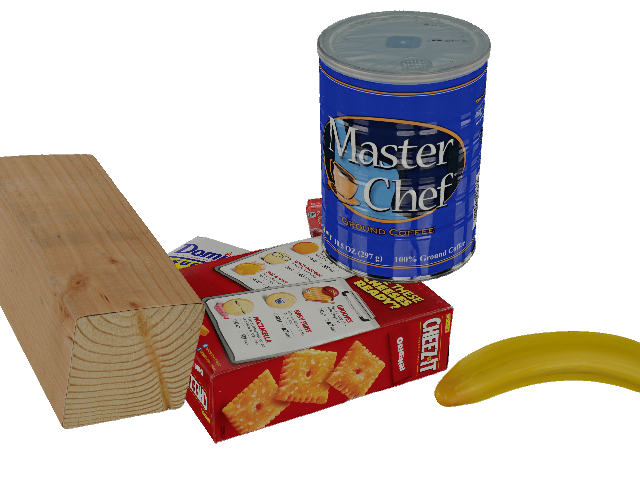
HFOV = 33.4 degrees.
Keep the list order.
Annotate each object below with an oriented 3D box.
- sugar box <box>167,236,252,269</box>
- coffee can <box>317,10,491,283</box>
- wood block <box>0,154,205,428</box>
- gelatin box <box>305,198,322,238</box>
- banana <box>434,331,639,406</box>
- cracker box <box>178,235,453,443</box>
[{"bbox_3d":[-0.142,0.053,1.094,0.093,0.048,0.175,16,32,27],"label":"sugar box"},{"bbox_3d":[0.050,-0.059,0.666,0.103,0.140,0.103,-1,32,0],"label":"coffee can"},{"bbox_3d":[-0.171,0.026,0.758,0.090,0.091,0.206,-5,34,-33],"label":"wood block"},{"bbox_3d":[0.026,-0.007,1.209,0.073,0.089,0.030,-5,29,8],"label":"gelatin box"},{"bbox_3d":[0.179,0.096,0.792,0.197,0.037,0.069,2,32,-6],"label":"banana"},{"bbox_3d":[-0.024,0.072,0.889,0.213,0.072,0.164,-13,30,-25],"label":"cracker box"}]
